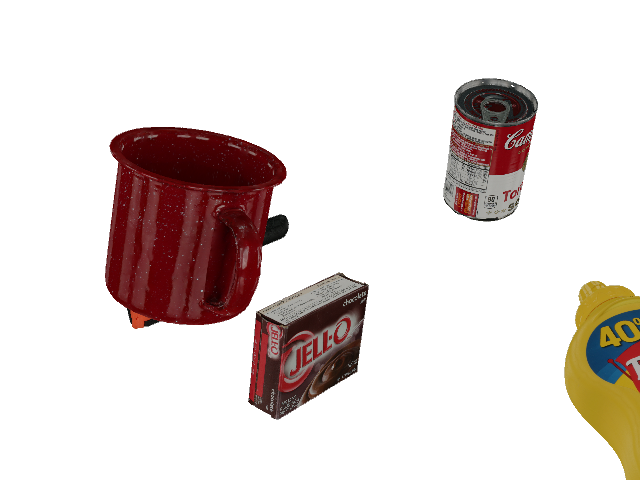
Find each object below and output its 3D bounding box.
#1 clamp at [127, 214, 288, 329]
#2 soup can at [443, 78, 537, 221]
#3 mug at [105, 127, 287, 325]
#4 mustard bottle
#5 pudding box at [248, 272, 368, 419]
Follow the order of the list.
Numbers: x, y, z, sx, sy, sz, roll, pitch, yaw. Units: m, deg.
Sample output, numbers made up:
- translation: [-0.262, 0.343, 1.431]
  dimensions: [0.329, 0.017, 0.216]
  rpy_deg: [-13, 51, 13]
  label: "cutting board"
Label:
- translation: [-0.147, 0.011, 1.070]
  dimensions: [0.165, 0.036, 0.209]
  rpy_deg: [19, 39, 17]
  label: "clamp"
- translation: [0.141, -0.075, 0.899]
  dimensions: [0.068, 0.102, 0.068]
  rpy_deg: [1, 40, -1]
  label: "soup can"
- translation: [-0.064, -0.003, 0.562]
  dimensions: [0.093, 0.081, 0.117]
  rpy_deg: [-5, 27, -35]
  label: "mug"
- translation: [0.194, 0.085, 0.605]
  dimensions: [0.096, 0.058, 0.192]
  rpy_deg: [-10, 35, -8]
  label: "mustard bottle"
- translation: [-0.010, 0.087, 0.901]
  dimensions: [0.039, 0.090, 0.113]
  rpy_deg: [24, 31, 30]
  label: "pudding box"
